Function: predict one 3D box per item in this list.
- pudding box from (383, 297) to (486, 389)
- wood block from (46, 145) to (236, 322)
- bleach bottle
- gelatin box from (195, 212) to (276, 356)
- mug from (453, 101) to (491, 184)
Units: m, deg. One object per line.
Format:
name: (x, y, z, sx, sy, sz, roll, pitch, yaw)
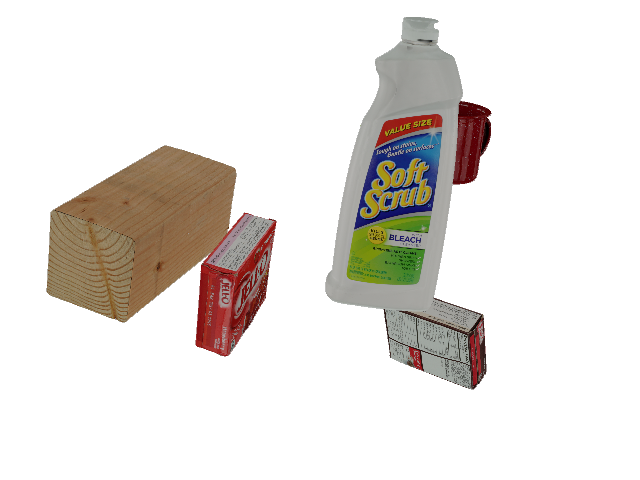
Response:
pudding box: (0.128, 0.107, 1.188, 0.114, 0.090, 0.039, 17, 45, 29)
wood block: (-0.171, -0.013, 1.055, 0.090, 0.091, 0.205, 19, 27, 15)
bleach bottle: (0.065, -0.067, 0.929, 0.102, 0.251, 0.068, 6, 18, 5)
gelatin box: (-0.063, 0.032, 0.797, 0.030, 0.073, 0.089, 15, 31, 10)
mug: (0.153, -0.115, 1.233, 0.117, 0.081, 0.093, -12, 26, -41)
